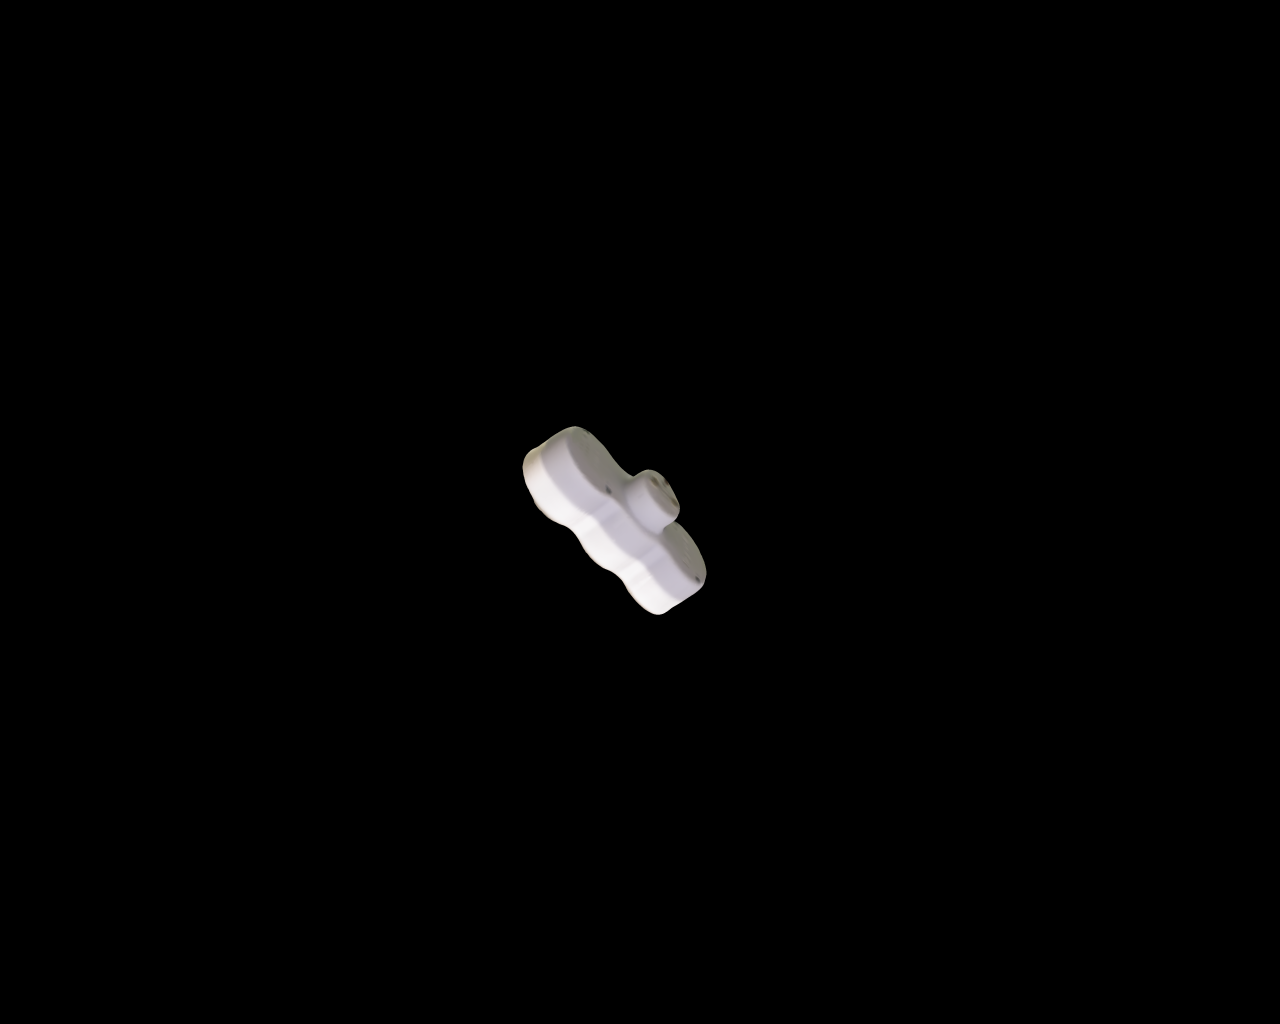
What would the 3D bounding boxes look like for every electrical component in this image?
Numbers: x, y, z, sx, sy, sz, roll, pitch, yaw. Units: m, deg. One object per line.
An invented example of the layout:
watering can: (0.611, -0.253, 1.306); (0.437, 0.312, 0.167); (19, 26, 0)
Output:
electrical component: (0.001, -0.003, 0.650); (0.073, 0.138, 0.052); (-33, 28, 20)
